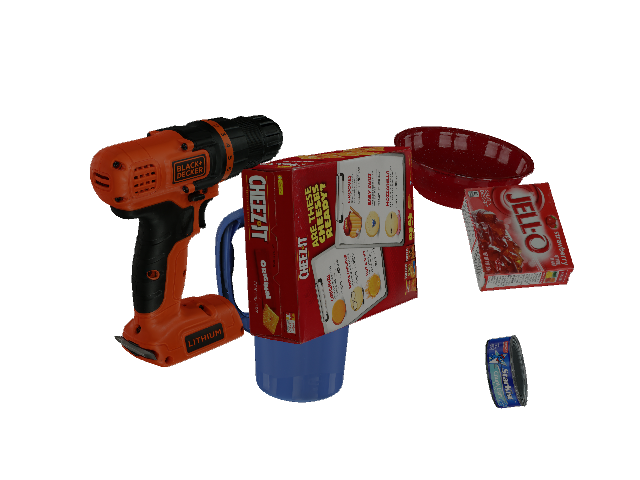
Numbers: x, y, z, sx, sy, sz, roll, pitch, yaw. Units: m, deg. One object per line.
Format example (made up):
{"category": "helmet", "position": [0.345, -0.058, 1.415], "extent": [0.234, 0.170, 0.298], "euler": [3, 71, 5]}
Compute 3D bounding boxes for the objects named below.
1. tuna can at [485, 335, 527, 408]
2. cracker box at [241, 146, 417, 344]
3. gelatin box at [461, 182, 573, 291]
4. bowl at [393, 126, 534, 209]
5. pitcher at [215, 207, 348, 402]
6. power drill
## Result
{"category": "tuna can", "position": [0.224, 0.159, 1.286], "extent": [0.034, 0.086, 0.086], "euler": [-10, -3, 19]}
{"category": "cracker box", "position": [0.013, -0.004, 1.057], "extent": [0.072, 0.164, 0.213], "euler": [4, 11, 36]}
{"category": "gelatin box", "position": [0.160, -0.004, 0.874], "extent": [0.073, 0.089, 0.030], "euler": [-4, -34, -4]}
{"category": "bowl", "position": [0.159, -0.078, 1.221], "extent": [0.162, 0.055, 0.162], "euler": [8, 25, -4]}
{"category": "pitcher", "position": [-0.032, 0.065, 1.275], "extent": [0.149, 0.243, 0.144], "euler": [10, 18, 24]}
{"category": "power drill", "position": [-0.102, -0.005, 0.867], "extent": [0.057, 0.188, 0.184], "euler": [18, 26, 41]}
